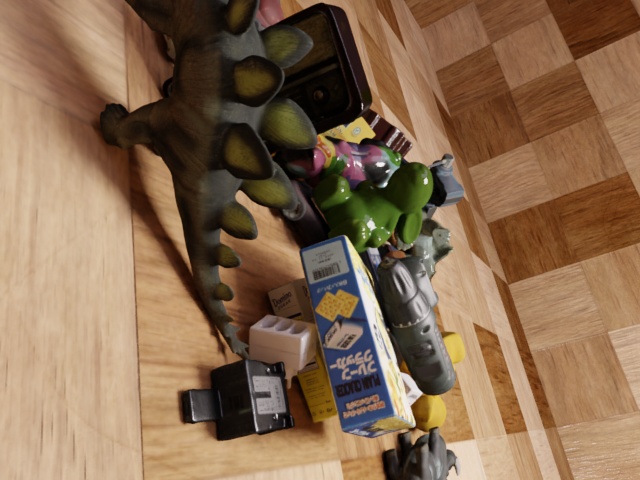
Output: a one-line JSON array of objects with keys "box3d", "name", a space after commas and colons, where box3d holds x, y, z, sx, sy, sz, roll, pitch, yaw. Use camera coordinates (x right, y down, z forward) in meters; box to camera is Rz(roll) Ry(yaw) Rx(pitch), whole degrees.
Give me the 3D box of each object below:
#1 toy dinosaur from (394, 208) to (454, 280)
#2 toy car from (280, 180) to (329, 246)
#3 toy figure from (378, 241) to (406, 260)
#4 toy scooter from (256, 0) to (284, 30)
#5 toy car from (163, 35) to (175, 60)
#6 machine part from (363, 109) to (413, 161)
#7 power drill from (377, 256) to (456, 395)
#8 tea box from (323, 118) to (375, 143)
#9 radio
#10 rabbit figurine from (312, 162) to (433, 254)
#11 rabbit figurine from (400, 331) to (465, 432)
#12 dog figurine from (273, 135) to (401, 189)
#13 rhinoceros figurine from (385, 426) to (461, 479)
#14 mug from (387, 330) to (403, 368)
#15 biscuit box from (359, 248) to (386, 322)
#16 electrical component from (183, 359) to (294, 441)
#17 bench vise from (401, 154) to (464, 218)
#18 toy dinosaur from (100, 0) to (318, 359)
[{"box3d": [0.170, -0.070, 1.179, 0.404, 0.131, 0.192, 59, 4, 0], "name": "toy dinosaur"}, {"box3d": [-0.002, -0.003, 0.829, 0.202, 0.053, 0.089, 57, 13, -16], "name": "toy car"}, {"box3d": [0.129, 0.042, 0.989, 0.064, 0.058, 0.155, 64, -6, -21], "name": "toy figure"}, {"box3d": [-0.123, -0.375, 0.871, 0.183, 0.075, 0.135, 30, 43, -49], "name": "toy scooter"}, {"box3d": [-0.138, -0.254, 0.752, 0.201, 0.056, 0.073, 12, 55, -58], "name": "toy car"}, {"box3d": [0.114, -0.225, 1.152, 0.179, 0.056, 0.179, 36, 1, -1], "name": "machine part"}, {"box3d": [0.138, 0.095, 0.796, 0.207, 0.086, 0.231, -88, 156, -73], "name": "power drill"}, {"box3d": [0.014, -0.225, 0.982, 0.169, 0.098, 0.068, 38, 18, -44], "name": "tea box"}, {"box3d": [-0.059, -0.172, 0.643, 0.131, 0.230, 0.073, 67, 24, -13], "name": "radio"}, {"box3d": [0.102, -0.045, 0.819, 0.159, 0.170, 0.121, 37, 28, -53], "name": "rabbit figurine"}, {"box3d": [0.183, 0.255, 0.928, 0.162, 0.122, 0.173, -24, 110, -63], "name": "rabbit figurine"}, {"box3d": [0.032, -0.131, 0.871, 0.219, 0.192, 0.108, 45, 36, -71], "name": "dog figurine"}, {"box3d": [0.172, 0.359, 0.855, 0.190, 0.073, 0.112, 12, 58, -61], "name": "rhinoceros figurine"}, {"box3d": [0.061, 0.150, 0.800, 0.107, 0.081, 0.110, 33, 35, -44], "name": "mug"}, {"box3d": [0.076, 0.058, 0.926, 0.059, 0.063, 0.202, -2, 71, -65], "name": "biscuit box"}, {"box3d": [-0.079, 0.159, 0.538, 0.119, 0.048, 0.075, 31, 42, -56], "name": "electrical component"}, {"box3d": [0.223, -0.145, 1.289, 0.129, 0.223, 0.241, -21, 55, -27], "name": "bench vise"}, {"box3d": [-0.108, -0.106, 0.522, 0.105, 0.199, 0.470, -29, 129, -55], "name": "toy dinosaur"}]
